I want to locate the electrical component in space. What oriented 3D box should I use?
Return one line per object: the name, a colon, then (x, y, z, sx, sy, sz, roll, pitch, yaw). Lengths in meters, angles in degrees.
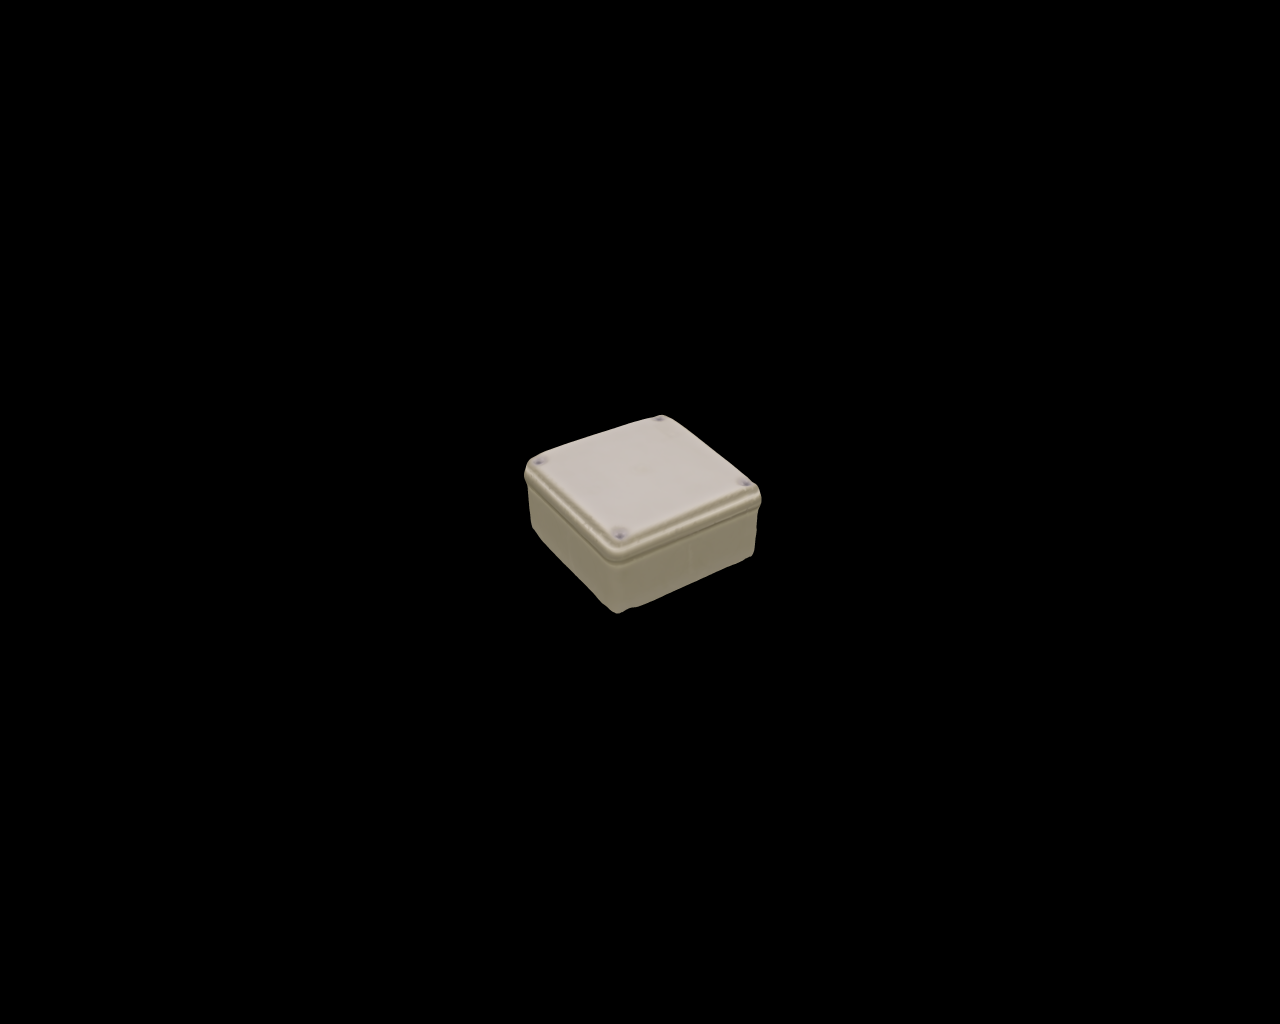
electrical component: (0.001, -0.003, 0.650, 0.109, 0.056, 0.109, -21, 41, -26)
